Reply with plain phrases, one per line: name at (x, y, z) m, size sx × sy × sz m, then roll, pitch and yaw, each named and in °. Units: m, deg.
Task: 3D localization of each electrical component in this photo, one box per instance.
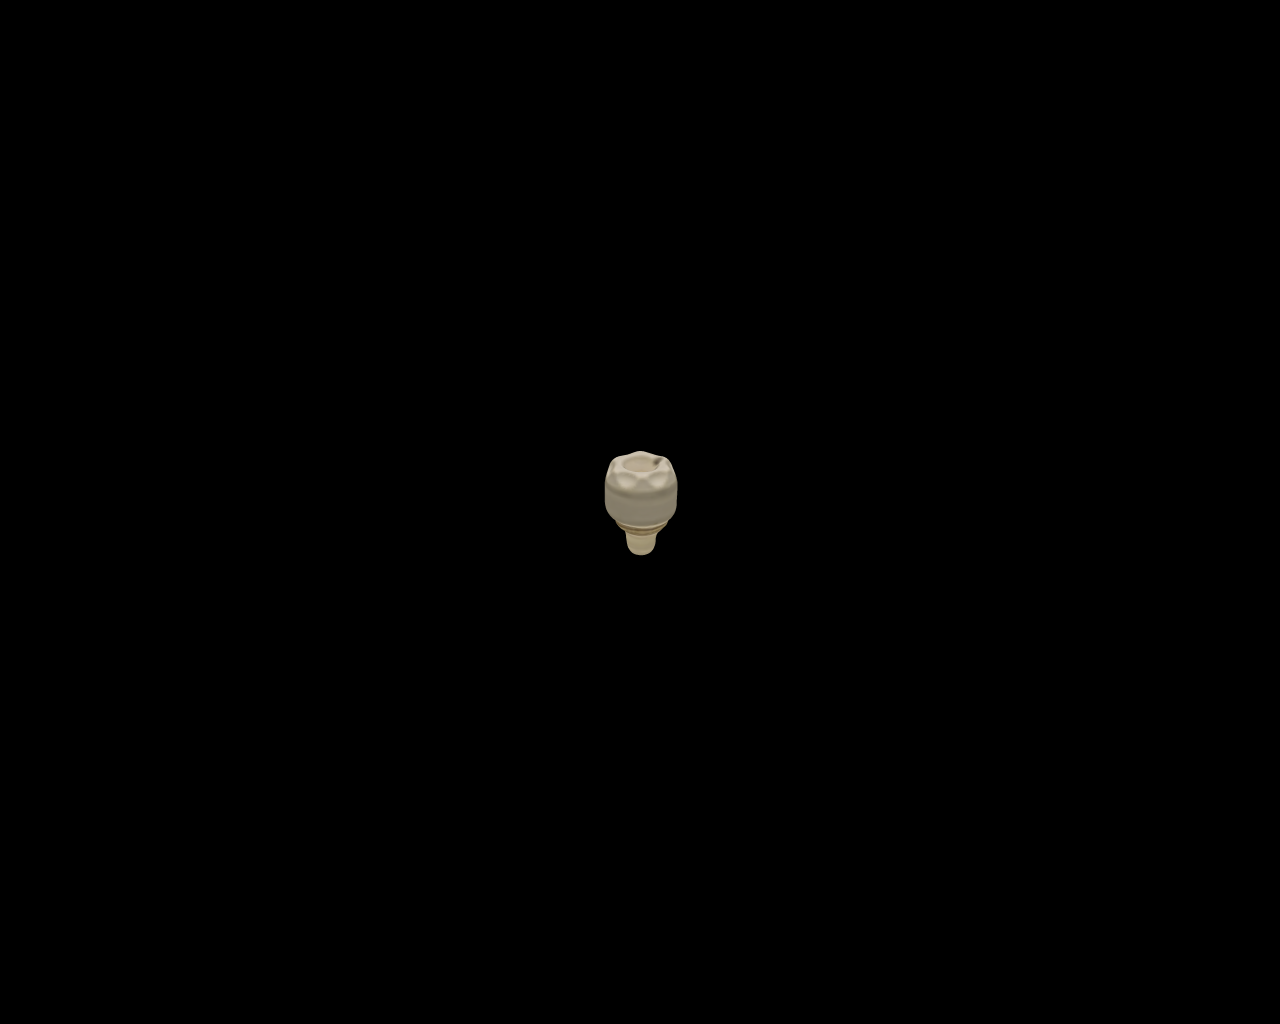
electrical component at (0.001, -0.003, 0.650) m, size 0.043 × 0.062 × 0.043 m, roll 0°, pitch 27°, yaw 0°
